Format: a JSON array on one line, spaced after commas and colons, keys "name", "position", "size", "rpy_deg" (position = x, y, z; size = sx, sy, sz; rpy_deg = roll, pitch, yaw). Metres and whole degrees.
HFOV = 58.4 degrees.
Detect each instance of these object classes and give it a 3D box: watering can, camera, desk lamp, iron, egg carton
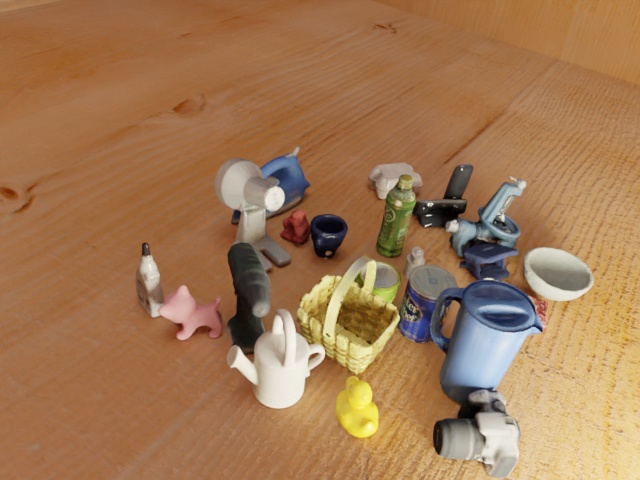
[{"name": "watering can", "position": [-0.077, 0.211, 1.038], "size": [0.173, 0.194, 0.100], "rpy_deg": [-22, 47, -32]}, {"name": "camera", "position": [0.275, 0.336, 1.024], "size": [0.137, 0.101, 0.143], "rpy_deg": [4, 39, -6]}, {"name": "desk lamp", "position": [-0.152, -0.066, 1.351], "size": [0.118, 0.213, 0.202], "rpy_deg": [-25, 49, -35]}, {"name": "iron", "position": [-0.137, -0.149, 1.515], "size": [0.118, 0.141, 0.259], "rpy_deg": [30, 43, 25]}, {"name": "egg carton", "position": [0.219, -0.174, 1.673], "size": [0.150, 0.069, 0.107], "rpy_deg": [-9, 42, -21]}]

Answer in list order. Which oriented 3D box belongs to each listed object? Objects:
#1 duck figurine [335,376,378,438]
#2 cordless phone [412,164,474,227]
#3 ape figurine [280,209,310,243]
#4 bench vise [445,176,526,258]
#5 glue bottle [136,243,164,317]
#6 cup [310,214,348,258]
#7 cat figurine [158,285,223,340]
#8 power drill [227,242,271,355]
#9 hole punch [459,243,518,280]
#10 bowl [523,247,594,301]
[{"name": "duck figurine", "position": [0.072, 0.298, 1.045], "size": [0.078, 0.086, 0.104], "rpy_deg": [-8, 41, -20]}, {"name": "cordless phone", "position": [0.332, -0.130, 1.547], "size": [0.148, 0.185, 0.094], "rpy_deg": [-5, 40, -16]}, {"name": "ape figurine", "position": [-0.057, -0.039, 1.434], "size": [0.076, 0.092, 0.077], "rpy_deg": [-3, 40, -14]}, {"name": "bench vise", "position": [0.429, -0.051, 1.440], "size": [0.208, 0.220, 0.121], "rpy_deg": [-16, 45, -28]}, {"name": "glue bottle", "position": [-0.350, 0.075, 1.171], "size": [0.037, 0.173, 0.078], "rpy_deg": [-23, 48, -33]}, {"name": "cup", "position": [0.013, 0.005, 1.390], "size": [0.091, 0.095, 0.118], "rpy_deg": [19, 40, 13]}, {"name": "cat figurine", "position": [-0.259, 0.140, 1.152], "size": [0.128, 0.118, 0.067], "rpy_deg": [-4, 40, -16]}, {"name": "power drill", "position": [-0.138, 0.123, 1.123], "size": [0.076, 0.208, 0.229], "rpy_deg": [-6, 41, -17]}, {"name": "hole punch", "position": [0.418, 0.043, 1.424], "size": [0.109, 0.091, 0.100], "rpy_deg": [-14, 44, -26]}, {"name": "bowl", "position": [0.571, 0.095, 1.402], "size": [0.167, 0.075, 0.167], "rpy_deg": [5, 39, -4]}]
